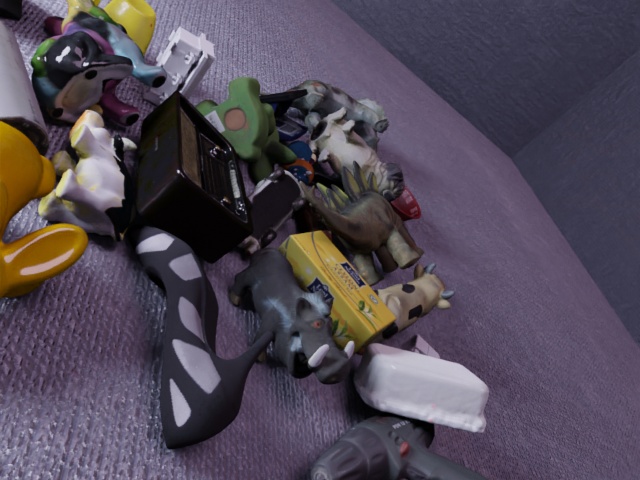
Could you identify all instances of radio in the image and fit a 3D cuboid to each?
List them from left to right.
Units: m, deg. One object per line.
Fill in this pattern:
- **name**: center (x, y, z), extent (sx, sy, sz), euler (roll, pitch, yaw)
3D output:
- **radio**: center (-0.161, -0.084, 0.689), extent (0.131, 0.073, 0.230), euler (43, 18, -37)

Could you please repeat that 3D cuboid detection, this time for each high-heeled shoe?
- **high-heeled shoe**: center (-0.161, 0.088, 0.546), extent (0.249, 0.086, 0.145), euler (34, 60, 25)

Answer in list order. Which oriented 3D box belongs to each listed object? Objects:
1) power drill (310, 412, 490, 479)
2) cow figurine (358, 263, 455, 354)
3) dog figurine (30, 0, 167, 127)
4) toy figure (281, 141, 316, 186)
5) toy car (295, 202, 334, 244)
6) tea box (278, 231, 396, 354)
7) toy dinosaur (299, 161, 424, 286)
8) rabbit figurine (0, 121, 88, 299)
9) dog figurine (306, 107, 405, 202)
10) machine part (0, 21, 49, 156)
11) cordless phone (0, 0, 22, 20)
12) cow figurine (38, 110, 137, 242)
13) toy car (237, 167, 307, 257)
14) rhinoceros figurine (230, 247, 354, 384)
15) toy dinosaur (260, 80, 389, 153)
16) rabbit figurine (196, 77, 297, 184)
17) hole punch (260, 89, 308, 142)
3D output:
- **power drill**: center (0.119, 0.269, 0.592), extent (0.208, 0.086, 0.232), euler (18, 7, 25)
- **cow figurine**: center (0.127, 0.100, 0.840), extent (0.195, 0.127, 0.085), euler (-7, 62, -55)
- **dog figurine**: center (-0.322, -0.257, 0.713), extent (0.219, 0.108, 0.191), euler (50, 29, 17)
- **toy figure**: center (-0.039, -0.132, 0.988), extent (0.057, 0.064, 0.154), euler (49, 22, -28)
- **toy car**: center (-0.002, -0.003, 0.880), extent (0.089, 0.053, 0.202), euler (31, 29, -34)
- **tea box**: center (0.014, 0.072, 0.731), extent (0.170, 0.068, 0.098), euler (48, 23, 13)
- **toy dinosaur**: center (0.074, -0.027, 0.892), extent (0.198, 0.105, 0.471), euler (59, 13, 6)
- **rabbit figurine**: center (-0.288, -0.004, 0.437), extent (0.162, 0.122, 0.173), euler (31, 44, -47)
- **dog figurine**: center (0.075, -0.162, 1.105), extent (0.190, 0.121, 0.172), euler (36, 19, -31)
- **machine part**: center (-0.345, -0.157, 0.568), extent (0.079, 0.079, 0.243), euler (6, 48, -52)
- **cordless phone**: center (-0.404, -0.378, 0.667), extent (0.089, 0.184, 0.146), euler (55, 28, 7)
- **cow figurine**: center (-0.247, -0.076, 0.608), extent (0.098, 0.068, 0.167), euler (33, 33, -36)
- **toy car**: center (-0.081, -0.045, 0.802), extent (0.073, 0.056, 0.202), euler (52, 35, -11)
- **rhinoceros figurine**: center (-0.031, 0.093, 0.643), extent (0.073, 0.112, 0.190), euler (14, 33, -51)
- **toy dinosaur**: center (0.021, -0.311, 1.273), extent (0.404, 0.131, 0.192), euler (22, 23, -32)
- **rabbit figurine**: center (-0.106, -0.180, 0.908), extent (0.159, 0.121, 0.170), euler (54, 13, 6)
- **hole punch**: center (-0.086, -0.242, 1.050), extent (0.142, 0.116, 0.092), euler (-54, 141, -60)
